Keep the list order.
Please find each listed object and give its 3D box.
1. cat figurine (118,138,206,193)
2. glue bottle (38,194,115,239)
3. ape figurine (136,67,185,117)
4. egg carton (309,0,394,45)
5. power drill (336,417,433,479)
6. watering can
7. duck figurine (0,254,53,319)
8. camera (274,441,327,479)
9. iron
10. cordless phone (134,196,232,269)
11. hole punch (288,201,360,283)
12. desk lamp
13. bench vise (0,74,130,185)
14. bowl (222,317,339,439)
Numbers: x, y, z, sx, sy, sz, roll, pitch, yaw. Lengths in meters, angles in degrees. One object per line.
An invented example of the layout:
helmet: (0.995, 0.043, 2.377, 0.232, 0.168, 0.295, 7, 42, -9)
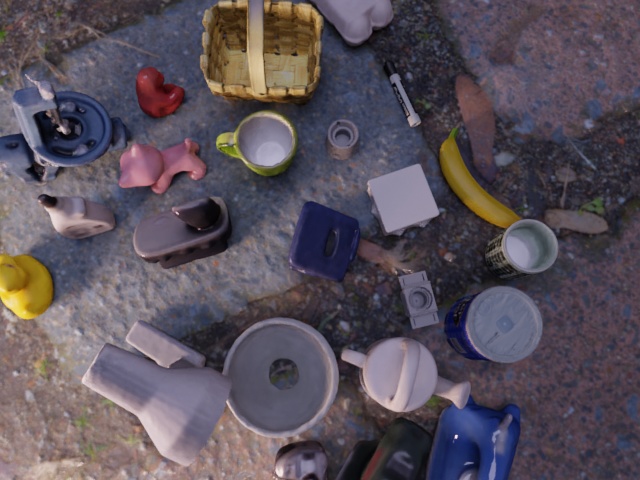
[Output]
cat figurine: (-0.247, -0.121, 0.876, 0.128, 0.118, 0.067, -25, 81, -5)
glue bottle: (-0.362, -0.040, 0.831, 0.078, 0.173, 0.037, -15, 80, -3)
ape figurine: (-0.263, -0.242, 0.911, 0.078, 0.092, 0.076, 43, 82, 7)
egg carton: (0.048, -0.402, 0.957, 0.107, 0.069, 0.150, -40, 83, -7)
power drill: (0.066, 0.340, 0.751, 0.075, 0.208, 0.230, 30, 81, 5)
watering can: (0.118, 0.184, 0.788, 0.173, 0.194, 0.101, -3, 80, -1)
duck figurine: (-0.453, 0.067, 0.855, 0.077, 0.086, 0.104, -25, 81, -5)
camera: (-0.055, 0.365, 0.799, 0.137, 0.101, 0.143, -3, 80, -1)
iron: (0.213, 0.346, 0.787, 0.118, 0.141, 0.258, 16, 80, 2)
cordless phone: (-0.207, -0.025, 0.825, 0.147, 0.185, 0.094, -21, 80, -4)
hole punch: (0.008, 0.003, 0.872, 0.101, 0.091, 0.109, 15, 80, 2)
desk lamp: (-0.215, 0.197, 0.770, 0.203, 0.213, 0.118, 29, 80, 4)
bench vise: (-0.400, -0.147, 0.827, 0.207, 0.220, 0.121, -37, 82, -7)
bowl: (-0.056, 0.200, 0.843, 0.167, 0.075, 0.167, 0, 80, -1)
